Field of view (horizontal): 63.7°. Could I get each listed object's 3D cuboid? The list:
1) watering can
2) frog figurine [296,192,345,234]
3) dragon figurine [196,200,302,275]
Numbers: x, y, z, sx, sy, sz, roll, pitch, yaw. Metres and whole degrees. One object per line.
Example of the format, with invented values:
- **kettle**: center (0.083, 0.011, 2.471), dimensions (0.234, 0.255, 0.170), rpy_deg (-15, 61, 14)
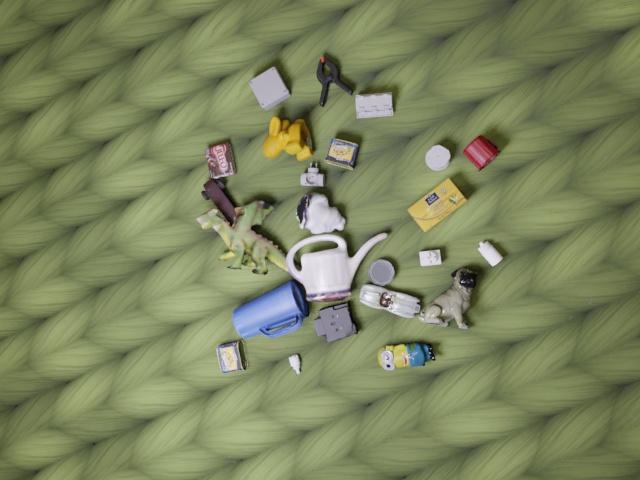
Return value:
- **watering can**: center (0.062, 0.088, 1.704), dimensions (0.347, 0.104, 0.225), rpy_deg (-7, 87, 4)
- **frog figurine**: center (0.005, -0.087, 1.738), dimensions (0.159, 0.122, 0.138), rpy_deg (8, 80, -26)
- **dragon figurine**: center (-0.216, -0.015, 1.748), dimensions (0.410, 0.122, 0.242), rpy_deg (9, 92, -7)
